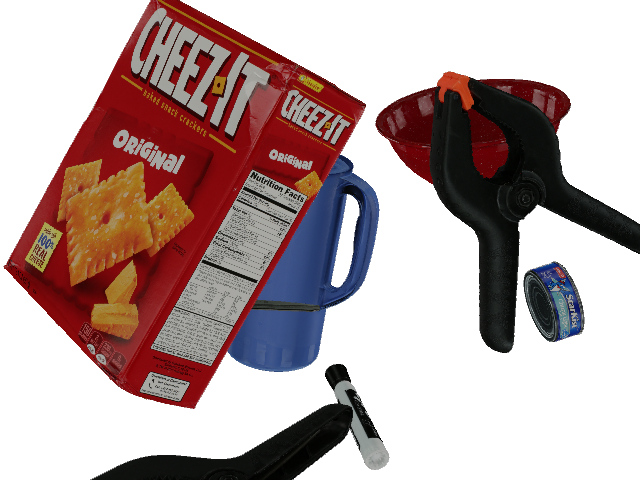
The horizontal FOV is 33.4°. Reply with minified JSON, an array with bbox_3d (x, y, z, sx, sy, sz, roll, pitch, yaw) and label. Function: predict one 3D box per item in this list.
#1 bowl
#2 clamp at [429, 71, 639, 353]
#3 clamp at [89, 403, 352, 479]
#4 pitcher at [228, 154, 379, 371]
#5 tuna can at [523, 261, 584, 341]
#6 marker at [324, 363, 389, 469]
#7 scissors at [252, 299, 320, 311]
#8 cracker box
[{"bbox_3d":[0.130,-0.085,0.899,0.162,0.055,0.162,-9,25,4],"label":"bowl"},{"bbox_3d":[0.110,-0.018,0.635,0.120,0.171,0.039,-44,17,-8],"label":"clamp"},{"bbox_3d":[-0.047,0.138,0.573,0.209,0.036,0.165,-1,19,-13],"label":"clamp"},{"bbox_3d":[-0.033,0.020,1.185,0.144,0.243,0.149,0,19,-20],"label":"pitcher"},{"bbox_3d":[0.258,0.069,1.186,0.033,0.086,0.086,-17,2,-8],"label":"tuna can"},{"bbox_3d":[0.027,0.134,0.837,0.020,0.020,0.121,0,27,-17],"label":"marker"},{"bbox_3d":[-0.108,0.062,0.971,0.202,0.016,0.096,8,20,12],"label":"scissors"},{"bbox_3d":[-0.093,-0.031,0.665,0.072,0.214,0.164,23,9,-46],"label":"cracker box"}]
